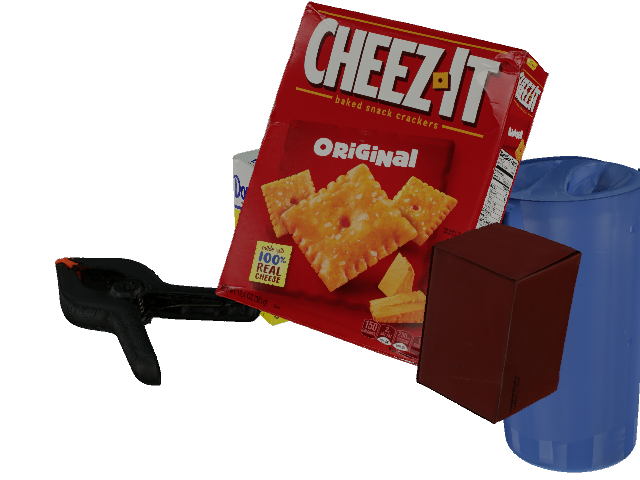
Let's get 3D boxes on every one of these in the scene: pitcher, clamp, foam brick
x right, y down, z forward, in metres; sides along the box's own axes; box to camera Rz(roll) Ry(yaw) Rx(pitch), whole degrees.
[{"bbox_3d":[0.190,0.061,0.858,0.149,0.243,0.145,-2,18,12],"label":"pitcher"},{"bbox_3d":[-0.133,0.047,0.819,0.120,0.039,0.172,-20,36,-40],"label":"clamp"},{"bbox_3d":[0.085,0.038,0.514,0.052,0.078,0.051,-17,32,-40],"label":"foam brick"}]

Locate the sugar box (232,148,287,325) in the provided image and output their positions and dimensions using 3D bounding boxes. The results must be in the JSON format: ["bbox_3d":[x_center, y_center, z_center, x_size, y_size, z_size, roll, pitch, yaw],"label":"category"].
[{"bbox_3d":[-0.060,-0.004,1.187,0.048,0.176,0.093,-16,28,-26],"label":"sugar box"}]

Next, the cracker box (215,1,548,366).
[{"bbox_3d":[0.040,-0.038,0.722,0.164,0.214,0.072,18,2,23],"label":"cracker box"}]
